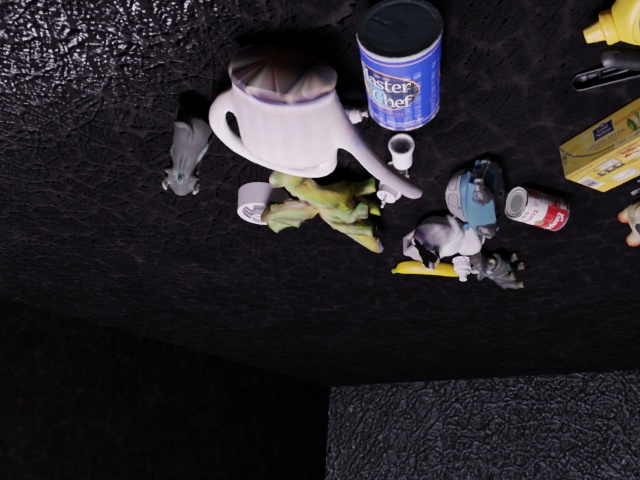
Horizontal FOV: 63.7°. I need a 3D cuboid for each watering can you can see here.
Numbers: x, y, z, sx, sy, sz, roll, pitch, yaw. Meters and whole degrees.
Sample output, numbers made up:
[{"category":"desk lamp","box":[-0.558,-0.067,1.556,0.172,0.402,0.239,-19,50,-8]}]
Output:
[{"category":"watering can","box":[-0.008,-0.166,0.754,0.348,0.106,0.219,15,148,11]}]

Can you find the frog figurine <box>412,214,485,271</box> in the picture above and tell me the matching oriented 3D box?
[{"category":"frog figurine","box":[0.292,-0.011,1.146,0.160,0.125,0.134,-30,147,-12]}]

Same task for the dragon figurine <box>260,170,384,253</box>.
[{"category":"dragon figurine","box":[0.003,-0.052,1.042,0.242,0.125,0.402,0,153,10]}]
